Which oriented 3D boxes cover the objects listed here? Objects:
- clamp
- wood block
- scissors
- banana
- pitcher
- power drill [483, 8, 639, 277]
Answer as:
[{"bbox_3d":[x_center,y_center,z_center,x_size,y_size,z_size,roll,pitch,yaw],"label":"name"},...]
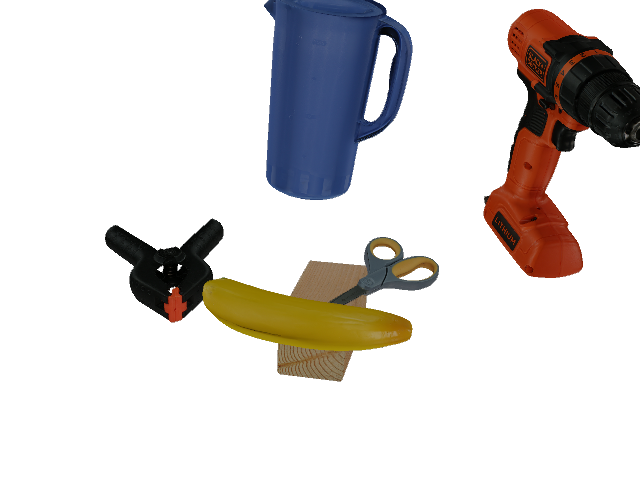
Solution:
[{"bbox_3d":[-0.139,0.023,1.048,0.120,0.039,0.172,-14,33,-15],"label":"clamp"},{"bbox_3d":[0.006,0.107,1.483,0.091,0.090,0.206,6,20,9],"label":"wood block"},{"bbox_3d":[0.045,0.037,1.186,0.201,0.016,0.096,-11,42,-36],"label":"scissors"},{"bbox_3d":[-0.026,0.055,0.838,0.198,0.037,0.069,13,29,34],"label":"banana"},{"bbox_3d":[0.008,-0.175,1.298,0.144,0.243,0.149,-5,28,-25],"label":"pitcher"},{"bbox_3d":[0.189,-0.066,0.834,0.057,0.188,0.184,-3,34,-15],"label":"power drill"}]
